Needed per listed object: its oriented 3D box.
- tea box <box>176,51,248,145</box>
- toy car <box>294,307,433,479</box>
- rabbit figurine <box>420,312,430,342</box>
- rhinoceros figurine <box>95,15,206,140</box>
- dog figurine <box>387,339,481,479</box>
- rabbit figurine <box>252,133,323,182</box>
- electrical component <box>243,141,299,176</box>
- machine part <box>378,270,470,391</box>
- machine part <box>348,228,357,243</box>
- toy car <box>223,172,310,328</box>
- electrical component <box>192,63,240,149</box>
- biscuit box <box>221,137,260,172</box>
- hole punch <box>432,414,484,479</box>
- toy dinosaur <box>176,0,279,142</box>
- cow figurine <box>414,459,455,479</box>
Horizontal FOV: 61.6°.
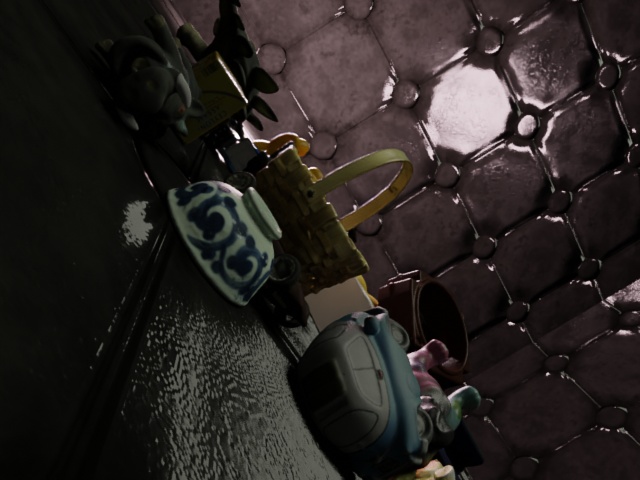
[{"bbox_3d":[-0.158,-0.196,0.721,0.068,0.098,0.170,56,5,-26],"label":"tea box"},{"bbox_3d":[0.029,0.137,0.501,0.103,0.109,0.162,26,37,-41],"label":"toy car"},{"bbox_3d":[0.150,0.231,1.159,0.121,0.170,0.159,56,44,-9],"label":"rabbit figurine"},{"bbox_3d":[-0.161,-0.151,0.526,0.190,0.073,0.112,-118,-174,-76],"label":"rhinoceros figurine"},{"bbox_3d":[0.087,0.214,0.635,0.219,0.191,0.108,-25,85,-53],"label":"dog figurine"},{"bbox_3d":[-0.089,-0.142,1.082,0.173,0.162,0.122,41,12,11],"label":"rabbit figurine"},{"bbox_3d":[-0.079,-0.101,0.847,0.048,0.119,0.074,59,0,26],"label":"electrical component"},{"bbox_3d":[0.203,0.173,1.031,0.200,0.087,0.201,32,49,-38],"label":"machine part"},{"bbox_3d":[-0.002,-0.003,1.001,0.084,0.139,0.039,-119,-161,-72],"label":"machine part"},{"bbox_3d":[-0.064,0.011,0.589,0.089,0.053,0.202,86,-19,-50],"label":"toy car"},{"bbox_3d":[-0.182,-0.209,0.866,0.134,0.058,0.115,57,5,-10],"label":"electrical component"},{"bbox_3d":[-0.094,-0.077,0.925,0.203,0.059,0.062,59,3,20],"label":"biscuit box"},{"bbox_3d":[0.173,0.332,0.816,0.142,0.116,0.092,58,34,-13],"label":"hole punch"},{"bbox_3d":[-0.152,-0.298,0.936,0.199,0.105,0.471,50,-16,19],"label":"toy dinosaur"},{"bbox_3d":[0.157,0.343,0.677,0.098,0.068,0.167,64,7,6],"label":"cow figurine"}]
